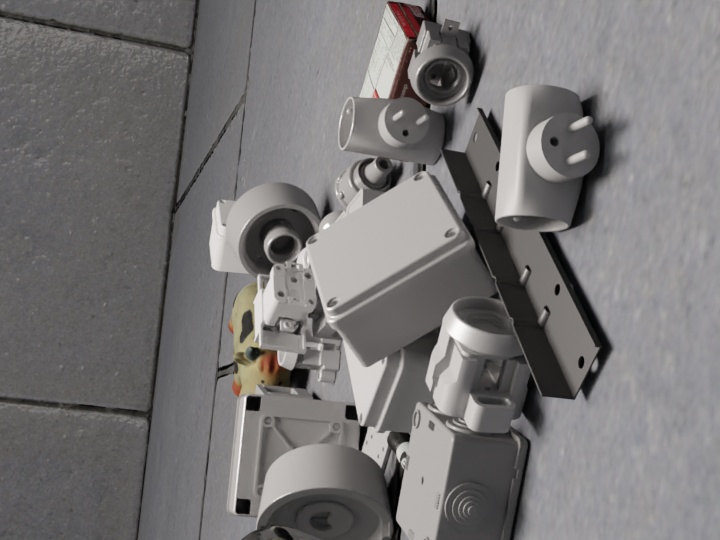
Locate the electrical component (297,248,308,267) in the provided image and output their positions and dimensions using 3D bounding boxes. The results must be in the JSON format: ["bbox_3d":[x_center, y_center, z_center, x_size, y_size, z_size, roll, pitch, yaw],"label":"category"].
[{"bbox_3d":[-0.039,-0.010,1.105,0.062,0.043,0.043,146,129,-67],"label":"electrical component"}]

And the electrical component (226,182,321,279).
[{"bbox_3d":[-0.090,-0.036,1.192,0.060,0.108,0.108,-121,41,-57],"label":"electrical component"}]

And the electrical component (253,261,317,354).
[{"bbox_3d":[-0.066,0.031,0.950,0.063,0.042,0.081,117,155,-45],"label":"electrical component"}]

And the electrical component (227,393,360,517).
[{"bbox_3d":[-0.059,0.169,0.962,0.056,0.109,0.108,140,135,-75],"label":"electrical component"}]

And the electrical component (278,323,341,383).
[{"bbox_3d":[-0.052,0.079,1.085,0.048,0.055,0.066,143,133,-69],"label":"electrical component"}]

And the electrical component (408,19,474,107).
[{"bbox_3d":[0.061,-0.155,0.818,0.055,0.048,0.066,-92,16,-55],"label":"electrical component"}]

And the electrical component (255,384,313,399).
[{"bbox_3d":[-0.069,0.177,1.088,0.150,0.062,0.089,-156,74,-74],"label":"electrical component"}]

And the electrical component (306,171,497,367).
[{"bbox_3d":[0.026,-0.003,0.746,0.056,0.109,0.108,56,-173,-30],"label":"electrical component"}]

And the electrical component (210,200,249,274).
[{"bbox_3d":[-0.119,-0.038,1.275,0.078,0.113,0.057,-108,27,-57],"label":"electrical component"}]

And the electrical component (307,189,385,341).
[{"bbox_3d":[0.000,0.000,0.928,0.150,0.062,0.089,134,141,-65],"label":"electrical component"}]

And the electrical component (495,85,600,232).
[{"bbox_3d":[0.109,-0.066,0.608,0.079,0.043,0.077,160,118,-70],"label":"electrical component"}]

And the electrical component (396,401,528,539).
[{"bbox_3d":[0.061,0.135,0.677,0.100,0.048,0.099,-148,67,-76],"label":"electrical component"}]

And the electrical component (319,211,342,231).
[{"bbox_3d":[-0.016,-0.029,1.044,0.046,0.040,0.040,-113,34,-50],"label":"electrical component"}]

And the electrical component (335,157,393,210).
[{"bbox_3d":[0.009,-0.081,0.974,0.062,0.048,0.048,136,139,-56],"label":"electrical component"}]

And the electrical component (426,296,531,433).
[{"bbox_3d":[0.074,0.052,0.649,0.078,0.058,0.057,-113,31,-62],"label":"electrical component"}]

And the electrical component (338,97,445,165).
[{"bbox_3d":[0.030,-0.113,0.847,0.079,0.077,0.043,161,116,-72],"label":"electrical component"}]

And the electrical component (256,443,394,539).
[{"bbox_3d":[-0.028,0.185,0.865,0.060,0.108,0.108,-92,17,-50],"label":"electrical component"}]

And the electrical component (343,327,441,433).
[{"bbox_3d":[0.029,0.060,0.805,0.113,0.057,0.078,-103,26,-52],"label":"electrical component"}]
